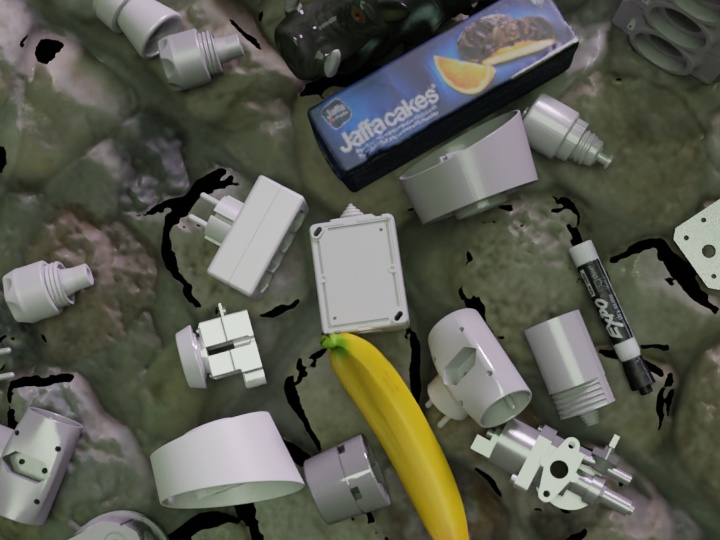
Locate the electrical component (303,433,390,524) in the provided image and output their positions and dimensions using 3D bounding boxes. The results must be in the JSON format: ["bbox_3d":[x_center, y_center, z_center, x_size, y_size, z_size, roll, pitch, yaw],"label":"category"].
[{"bbox_3d":[-0.010,0.152,0.778,0.047,0.055,0.055,-23,82,3],"label":"electrical component"}]

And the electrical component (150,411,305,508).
[{"bbox_3d":[-0.096,0.141,0.763,0.099,0.099,0.064,-22,76,0],"label":"electrical component"}]

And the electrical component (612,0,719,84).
[{"bbox_3d":[0.242,-0.195,0.760,0.089,0.150,0.061,35,84,6],"label":"electrical component"}]

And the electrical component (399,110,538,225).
[{"bbox_3d":[0.079,-0.073,0.782,0.099,0.099,0.064,-21,89,0],"label":"electrical component"}]

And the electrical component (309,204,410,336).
[{"bbox_3d":[0.000,0.000,0.793,0.062,0.061,0.096,-8,82,3],"label":"electrical component"}]

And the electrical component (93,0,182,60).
[{"bbox_3d":[-0.173,-0.198,0.835,0.055,0.045,0.045,42,87,8],"label":"electrical component"}]

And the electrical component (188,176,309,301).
[{"bbox_3d":[-0.092,-0.031,0.809,0.076,0.047,0.083,28,85,6],"label":"electrical component"}]

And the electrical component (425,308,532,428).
[{"bbox_3d":[0.076,0.082,0.783,0.079,0.043,0.077,-51,52,28],"label":"electrical component"}]

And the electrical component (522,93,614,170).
[{"bbox_3d":[0.154,-0.101,0.808,0.078,0.040,0.040,32,85,6],"label":"electrical component"}]

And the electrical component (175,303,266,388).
[{"bbox_3d":[-0.105,0.060,0.799,0.055,0.048,0.066,-15,82,-7],"label":"electrical component"}]

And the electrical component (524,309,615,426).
[{"bbox_3d":[0.155,0.074,0.784,0.043,0.043,0.081,-21,82,0],"label":"electrical component"}]

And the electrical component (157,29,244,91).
[{"bbox_3d":[-0.122,-0.165,0.829,0.062,0.043,0.043,-16,82,-1],"label":"electrical component"}]

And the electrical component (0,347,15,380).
[{"bbox_3d":[-0.299,0.076,0.807,0.079,0.044,0.077,-10,82,2],"label":"electrical component"}]

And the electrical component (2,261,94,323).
[{"bbox_3d":[-0.234,0.013,0.812,0.062,0.043,0.043,-19,82,-1],"label":"electrical component"}]

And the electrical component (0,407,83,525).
[{"bbox_3d":[-0.257,0.139,0.797,0.079,0.043,0.077,20,84,5],"label":"electrical component"}]

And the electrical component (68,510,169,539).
[{"bbox_3d":[-0.178,0.217,0.779,0.080,0.051,0.080,0,83,3],"label":"electrical component"}]
